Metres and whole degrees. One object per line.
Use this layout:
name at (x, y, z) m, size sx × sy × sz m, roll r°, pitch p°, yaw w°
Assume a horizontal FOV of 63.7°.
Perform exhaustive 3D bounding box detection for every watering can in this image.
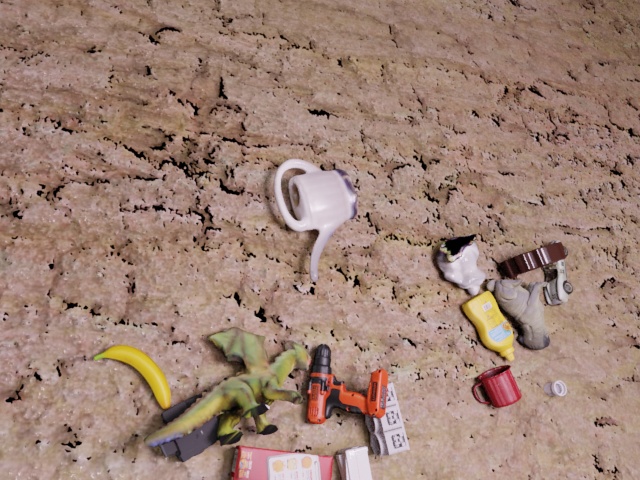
watering can at (0.004, -0.069, 1.379) m, size 0.225 × 0.102 × 0.352 m, roll -13°, pitch 72°, yaw -23°

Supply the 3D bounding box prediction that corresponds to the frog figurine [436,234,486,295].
frog figurine at (0.408, 0.073, 1.469) m, size 0.140 × 0.122 × 0.157 m, roll -51°, pitch 125°, yaw -36°

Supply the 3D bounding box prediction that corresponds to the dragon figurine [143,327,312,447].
dragon figurine at (-0.189, 0.305, 1.145) m, size 0.411 × 0.119 × 0.248 m, roll 0°, pitch 41°, yaw -28°
